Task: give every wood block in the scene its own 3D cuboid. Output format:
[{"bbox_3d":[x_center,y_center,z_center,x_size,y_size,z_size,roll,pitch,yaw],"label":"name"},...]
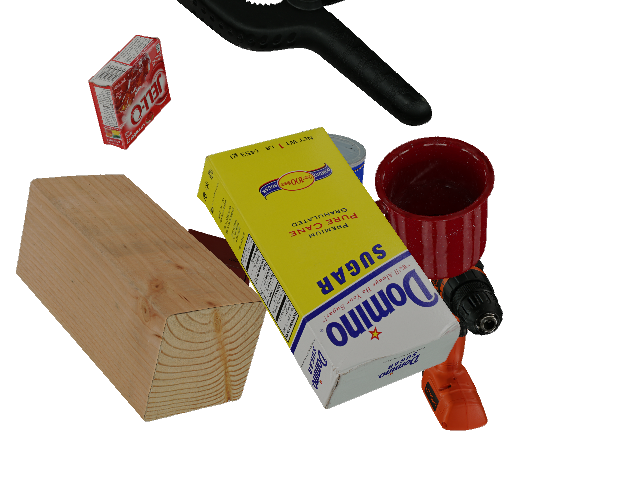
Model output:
[{"bbox_3d":[-0.143,0.035,0.821,0.090,0.091,0.206,-7,33,-42],"label":"wood block"}]

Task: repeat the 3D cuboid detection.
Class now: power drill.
[{"bbox_3d":[0.151,0.107,1.147,0.057,0.188,0.184,-3,24,-7],"label":"power drill"}]

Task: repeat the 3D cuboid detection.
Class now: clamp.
[{"bbox_3d":[-0.008,-0.161,0.762,0.210,0.164,0.036,5,-29,-8],"label":"clamp"}]

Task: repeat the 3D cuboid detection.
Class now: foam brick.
[{"bbox_3d":[-0.114,0.030,1.143,0.078,0.051,0.053,16,30,1],"label":"foam brick"}]

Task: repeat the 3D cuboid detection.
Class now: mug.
[{"bbox_3d":[0.082,-0.019,0.858,0.117,0.093,0.081,-19,-42,-8],"label":"mug"}]

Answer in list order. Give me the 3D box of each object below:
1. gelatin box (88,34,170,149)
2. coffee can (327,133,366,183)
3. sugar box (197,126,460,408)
[{"bbox_3d":[-0.180,-0.143,1.021,0.030,0.073,0.089,15,46,20],"label":"gelatin box"},{"bbox_3d":[0.002,-0.054,1.372,0.103,0.140,0.103,3,28,-2],"label":"coffee can"},{"bbox_3d":[0.003,0.011,0.672,0.093,0.176,0.048,-18,-33,-28],"label":"sugar box"}]
